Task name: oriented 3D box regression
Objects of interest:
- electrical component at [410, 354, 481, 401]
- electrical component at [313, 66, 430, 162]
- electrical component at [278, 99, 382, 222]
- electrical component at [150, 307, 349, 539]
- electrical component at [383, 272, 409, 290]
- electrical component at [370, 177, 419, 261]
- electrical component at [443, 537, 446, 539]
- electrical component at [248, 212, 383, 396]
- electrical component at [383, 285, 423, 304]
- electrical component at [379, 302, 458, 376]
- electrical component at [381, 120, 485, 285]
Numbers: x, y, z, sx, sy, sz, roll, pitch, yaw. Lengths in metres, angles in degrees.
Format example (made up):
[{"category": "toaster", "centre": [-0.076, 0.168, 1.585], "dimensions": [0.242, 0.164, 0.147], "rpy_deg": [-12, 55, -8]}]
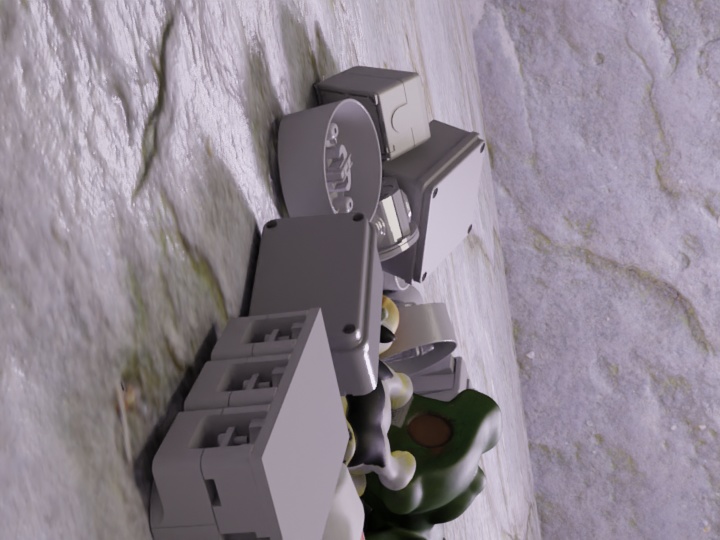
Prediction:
[{"category": "electrical component", "centre": [0.075, 0.126, 1.080], "dimensions": [0.061, 0.096, 0.061], "rpy_deg": [-76, 151, -58]}, {"category": "electrical component", "centre": [0.009, -0.138, 0.926], "dimensions": [0.061, 0.096, 0.061], "rpy_deg": [-31, 122, -33]}, {"category": "electrical component", "centre": [-0.023, -0.075, 0.800], "dimensions": [0.099, 0.064, 0.099], "rpy_deg": [-7, 90, -78]}, {"category": "electrical component", "centre": [-0.055, 0.095, 0.565], "dimensions": [0.150, 0.062, 0.089], "rpy_deg": [-71, 152, -64]}, {"category": "electrical component", "centre": [0.023, -0.029, 1.054], "dimensions": [0.099, 0.064, 0.099], "rpy_deg": [6, 90, -72]}, {"category": "electrical component", "centre": [0.005, -0.039, 0.879], "dimensions": [0.080, 0.080, 0.051], "rpy_deg": [-70, 148, -64]}, {"category": "electrical component", "centre": [0.057, 0.279, 0.961], "dimensions": [0.080, 0.080, 0.051], "rpy_deg": [-68, 145, -66]}, {"category": "electrical component", "centre": [-0.028, 0.021, 0.695], "dimensions": [0.057, 0.078, 0.113], "rpy_deg": [76, 14, -47]}, {"category": "electrical component", "centre": [0.039, 0.059, 1.072], "dimensions": [0.077, 0.044, 0.079], "rpy_deg": [-43, 126, -75]}, {"category": "electrical component", "centre": [0.034, 0.063, 0.928], "dimensions": [0.099, 0.099, 0.064], "rpy_deg": [23, 56, -77]}, {"category": "electrical component", "centre": [0.059, -0.061, 0.959], "dimensions": [0.109, 0.056, 0.108], "rpy_deg": [-44, 148, -44]}]
